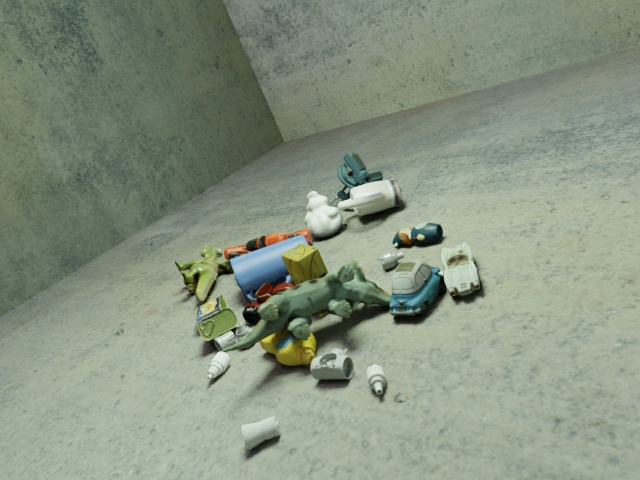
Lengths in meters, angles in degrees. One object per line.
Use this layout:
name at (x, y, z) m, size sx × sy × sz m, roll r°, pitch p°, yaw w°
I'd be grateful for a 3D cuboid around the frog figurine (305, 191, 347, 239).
frog figurine at (0.005, -0.090, 1.785) m, size 0.137 × 0.157 × 0.125 m, roll -6°, pitch 27°, yaw 41°

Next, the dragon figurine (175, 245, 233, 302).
dragon figurine at (-0.366, 0.104, 1.812) m, size 0.244 × 0.120 × 0.414 m, roll -22°, pitch 26°, yaw -21°

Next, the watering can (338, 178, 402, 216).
watering can at (0.170, -0.146, 1.814) m, size 0.224 × 0.104 × 0.348 m, roll -14°, pitch 4°, yaw 1°
